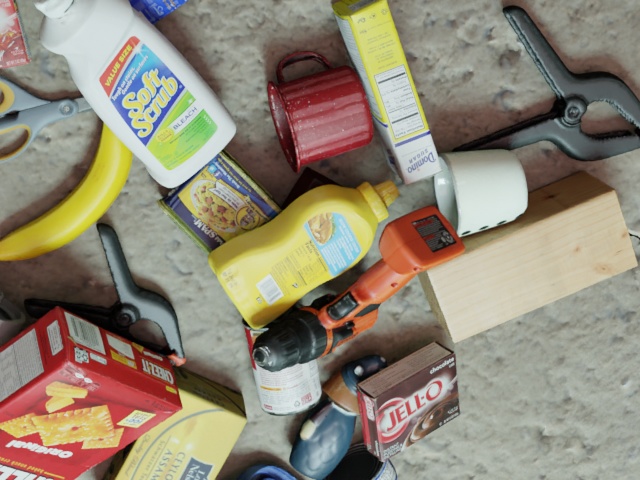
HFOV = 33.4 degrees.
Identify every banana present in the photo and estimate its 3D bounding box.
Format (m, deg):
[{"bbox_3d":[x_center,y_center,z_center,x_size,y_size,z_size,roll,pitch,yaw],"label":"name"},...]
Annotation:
[{"bbox_3d":[-0.241,-0.046,1.051,0.069,0.037,0.198,36,99,-10],"label":"banana"}]

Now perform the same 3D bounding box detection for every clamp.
[{"bbox_3d":[-0.213,0.078,1.092,0.120,0.039,0.171,-36,109,6],"label":"clamp"},{"bbox_3d":[0.253,-0.145,1.095,0.210,0.036,0.165,8,108,-9],"label":"clamp"}]

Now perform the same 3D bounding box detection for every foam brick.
[{"bbox_3d":[0.009,-0.031,1.085,0.078,0.051,0.053,28,101,-16],"label":"foam brick"}]

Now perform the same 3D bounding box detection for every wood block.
[{"bbox_3d":[0.208,0.015,1.110,0.206,0.091,0.090,-23,109,-1],"label":"wood block"}]

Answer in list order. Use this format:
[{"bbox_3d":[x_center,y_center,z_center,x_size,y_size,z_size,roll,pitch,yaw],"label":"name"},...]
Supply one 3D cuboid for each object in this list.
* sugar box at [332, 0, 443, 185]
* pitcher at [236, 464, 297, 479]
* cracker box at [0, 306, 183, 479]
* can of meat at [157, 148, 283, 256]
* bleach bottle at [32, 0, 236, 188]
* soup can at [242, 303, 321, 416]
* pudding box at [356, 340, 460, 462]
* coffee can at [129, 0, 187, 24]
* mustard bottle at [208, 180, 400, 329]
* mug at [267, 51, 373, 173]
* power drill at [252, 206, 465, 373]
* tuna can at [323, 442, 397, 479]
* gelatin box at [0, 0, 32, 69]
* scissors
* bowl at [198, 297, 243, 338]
[{"bbox_3d":[0.066,-0.149,1.036,0.048,0.093,0.176,-24,110,0],"label":"sugar box"},{"bbox_3d":[-0.038,0.373,1.173,0.149,0.145,0.242,-42,113,18],"label":"pitcher"},{"bbox_3d":[-0.268,0.171,1.035,0.214,0.072,0.164,-35,142,16],"label":"cracker box"},{"bbox_3d":[-0.096,-0.032,1.059,0.084,0.057,0.102,-45,94,4],"label":"can of meat"},{"bbox_3d":[-0.173,-0.143,0.942,0.102,0.068,0.250,-39,147,4],"label":"bleach bottle"},{"bbox_3d":[-0.039,0.124,1.117,0.068,0.068,0.102,-12,109,-5],"label":"soup can"},{"bbox_3d":[0.095,0.171,1.140,0.113,0.039,0.090,-28,128,-26],"label":"pudding box"},{"bbox_3d":[-0.172,-0.243,0.964,0.140,0.103,0.102,-34,109,3],"label":"coffee can"},{"bbox_3d":[-0.007,0.001,1.026,0.191,0.058,0.096,-33,131,-3],"label":"mustard bottle"},{"bbox_3d":[-0.003,-0.132,1.041,0.081,0.093,0.117,-18,73,-9],"label":"mug"},{"bbox_3d":[0.036,0.049,1.013,0.188,0.184,0.057,-42,79,34],"label":"power drill"},{"bbox_3d":[0.040,0.262,1.163,0.086,0.086,0.033,-30,111,1],"label":"tuna can"},{"bbox_3d":[-0.322,-0.193,0.994,0.089,0.030,0.073,-13,108,-5],"label":"gelatin box"},{"bbox_3d":[-0.260,-0.141,1.028,0.202,0.016,0.096,-27,109,0],"label":"scissors"},{"bbox_3d":[-0.076,0.061,1.192,0.055,0.162,0.162,3,109,20],"label":"bowl"}]
